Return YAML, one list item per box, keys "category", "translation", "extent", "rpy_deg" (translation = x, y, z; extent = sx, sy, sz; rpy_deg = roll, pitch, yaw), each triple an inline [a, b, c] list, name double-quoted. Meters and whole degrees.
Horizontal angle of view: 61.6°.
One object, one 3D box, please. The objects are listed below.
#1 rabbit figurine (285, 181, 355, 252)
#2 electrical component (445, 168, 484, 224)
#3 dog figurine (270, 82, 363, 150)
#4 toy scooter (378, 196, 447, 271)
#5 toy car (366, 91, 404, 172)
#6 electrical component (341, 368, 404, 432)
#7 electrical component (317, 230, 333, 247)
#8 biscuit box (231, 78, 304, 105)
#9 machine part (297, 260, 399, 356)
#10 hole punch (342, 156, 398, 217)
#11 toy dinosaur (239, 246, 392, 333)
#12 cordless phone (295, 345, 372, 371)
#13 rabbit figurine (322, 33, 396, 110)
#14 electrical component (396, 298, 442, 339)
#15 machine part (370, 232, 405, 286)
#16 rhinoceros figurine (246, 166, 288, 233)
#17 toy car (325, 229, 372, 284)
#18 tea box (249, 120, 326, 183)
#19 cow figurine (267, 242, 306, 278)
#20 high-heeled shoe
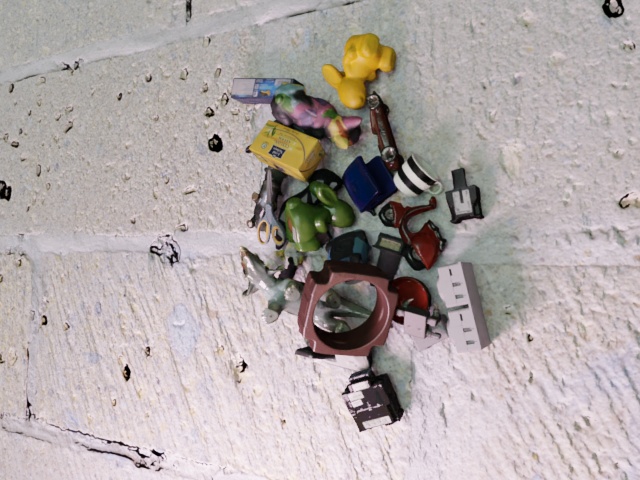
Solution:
- category: "rabbit figurine"
  translation: [0.001, -0.066, 1.335]
  extent: [0.121, 0.170, 0.159]
  rpy_deg: [-150, 49, -66]
- category: "electrical component"
  translation: [0.324, -0.099, 1.218]
  extent: [0.075, 0.047, 0.119]
  rpy_deg: [-15, 80, 26]
- category: "dog figurine"
  translation: [0.001, -0.301, 1.336]
  extent: [0.219, 0.191, 0.108]
  rpy_deg: [32, 96, 41]
- category: "toy scooter"
  translation: [0.233, -0.027, 1.247]
  extent: [0.135, 0.075, 0.184]
  rpy_deg: [-31, 83, -2]
- category: "toy car"
  translation: [0.153, -0.260, 1.295]
  extent: [0.053, 0.089, 0.202]
  rpy_deg: [-20, 79, 22]
- category: "electrical component"
  translation: [0.121, 0.374, 1.274]
  extent: [0.115, 0.058, 0.134]
  rpy_deg: [-22, 95, 23]
- category: "electrical component"
  translation: [-0.003, -0.004, 1.400]
  extent: [0.063, 0.021, 0.094]
  rpy_deg: [-38, 71, 21]
- category: "biscuit box"
  translation: [-0.146, -0.408, 1.478]
  extent: [0.203, 0.062, 0.059]
  rpy_deg: [10, 91, 28]
- category: "machine part"
  translation: [0.059, 0.151, 1.197]
  extent: [0.201, 0.087, 0.200]
  rpy_deg: [8, 107, -14]
- category: "hole punch"
  translation: [0.109, -0.136, 1.307]
  extent: [0.116, 0.092, 0.142]
  rpy_deg: [-39, 74, 34]
- category: "toy dinosaur"
  translation: [-0.034, 0.145, 1.328]
  extent: [0.405, 0.192, 0.131]
  rpy_deg: [22, 102, -17]
- category: "cordless phone"
  translation: [0.035, 0.267, 1.273]
  extent: [0.147, 0.184, 0.088]
  rpy_deg: [8, 86, 28]
- category: "rabbit figurine"
  translation: [0.084, -0.409, 1.325]
  extent: [0.163, 0.122, 0.173]
  rpy_deg: [14, 94, 33]
- category: "electrical component"
  translation: [0.221, 0.173, 1.189]
  extent: [0.102, 0.045, 0.078]
  rpy_deg: [7, 119, 30]
- category: "machine part"
  translation: [0.160, 0.054, 1.303]
  extent: [0.084, 0.039, 0.138]
  rpy_deg: [13, 91, 20]
- category: "rhinoceros figurine"
  translation: [-0.136, -0.108, 1.435]
  extent: [0.073, 0.112, 0.190]
  rpy_deg: [18, 109, 6]
- category: "toy car"
  translation: [0.078, 0.053, 1.305]
  extent: [0.109, 0.162, 0.102]
  rpy_deg: [-23, 121, 18]
- category: "tea box"
  translation: [-0.082, -0.226, 1.359]
  extent: [0.170, 0.068, 0.098]
  rpy_deg: [26, 78, 28]
- category: "cow figurine"
  translation: [-0.093, 0.072, 1.417]
  extent: [0.167, 0.068, 0.098]
  rpy_deg: [-42, 77, 23]
- category: "high-heeled shoe"
  translation: [-0.032, -0.074, 1.411]
  extent: [0.145, 0.086, 0.248]
  rpy_deg: [14, 114, -2]
